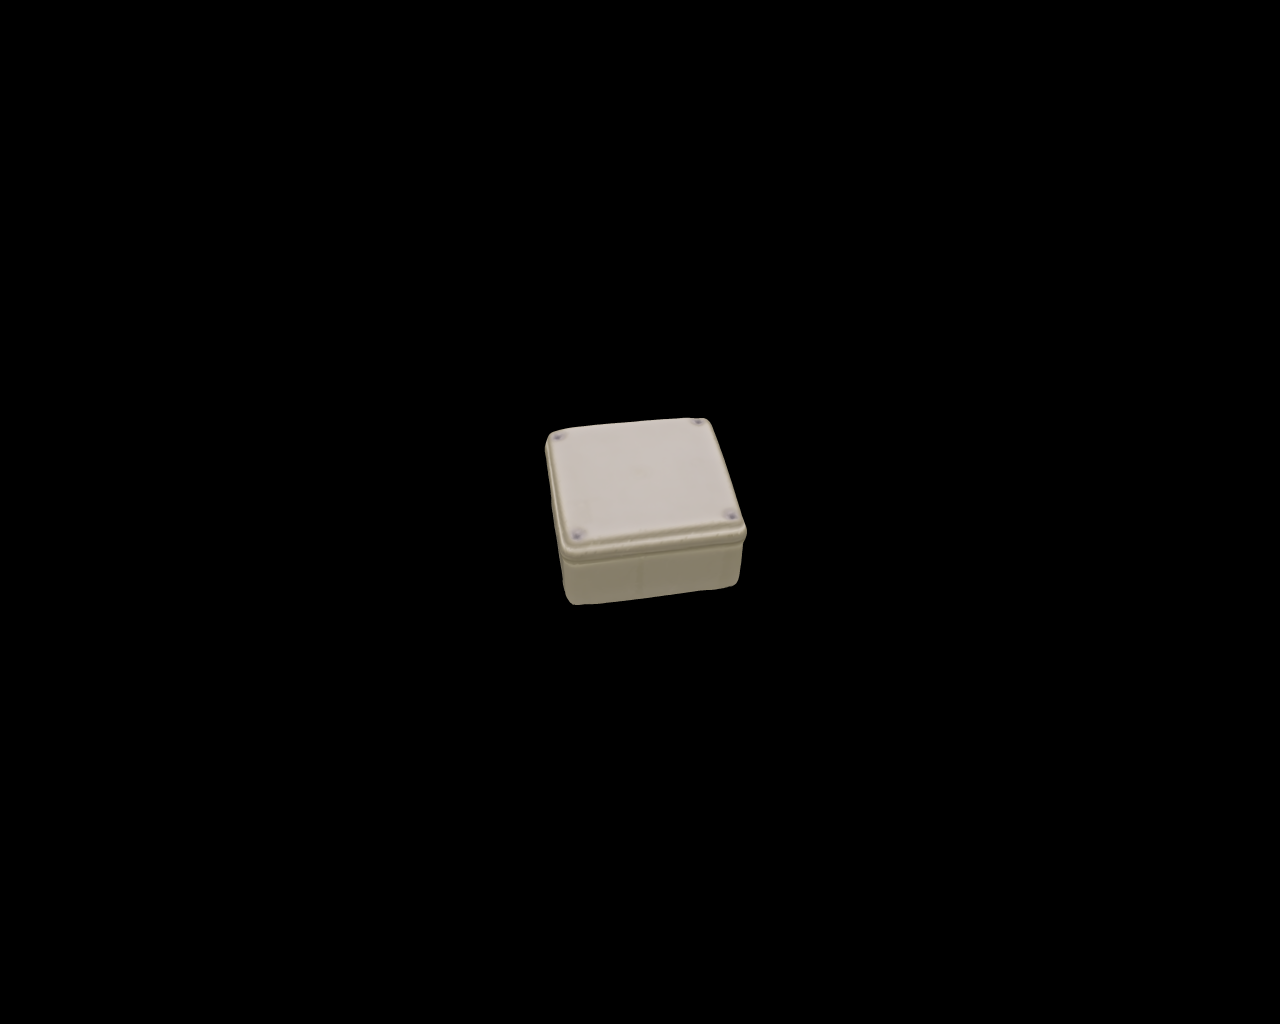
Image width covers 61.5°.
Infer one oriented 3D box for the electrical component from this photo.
[{"bbox_3d":[0.001,-0.003,0.650,0.109,0.056,0.109,-6,43,-7],"label":"electrical component"}]
